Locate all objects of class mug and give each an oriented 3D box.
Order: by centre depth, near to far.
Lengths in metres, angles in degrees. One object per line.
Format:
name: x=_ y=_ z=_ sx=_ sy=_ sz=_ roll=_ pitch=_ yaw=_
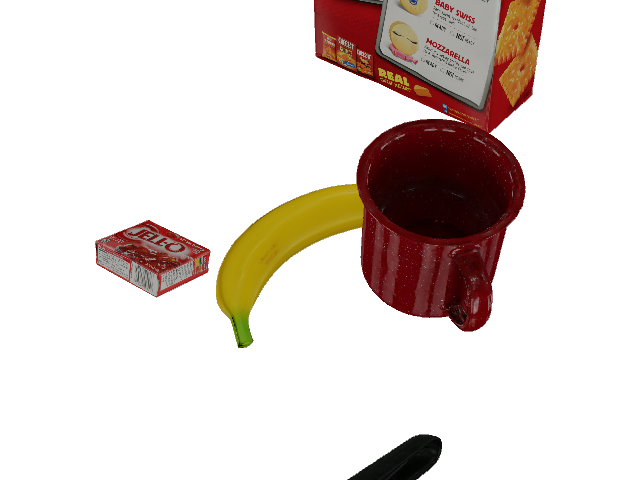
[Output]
mug: x=0.069 y=0.000 z=0.609 sx=0.093 sy=0.117 sz=0.081 roll=-15 pitch=-36 yaw=-13

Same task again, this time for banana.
banana: x=-0.014 y=0.002 z=0.804 sx=0.197 sy=0.069 sz=0.037 roll=-39 pitch=-5 yaw=-29

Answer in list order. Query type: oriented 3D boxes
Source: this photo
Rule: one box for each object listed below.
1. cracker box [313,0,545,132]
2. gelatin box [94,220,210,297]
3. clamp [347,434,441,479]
cracker box: x=0.076 y=-0.202 z=0.746 sx=0.164 sy=0.214 sz=0.072 roll=29 pitch=51 yaw=28
gelatin box: x=-0.166 y=0.015 z=1.051 sx=0.089 sy=0.030 sz=0.073 roll=25 pitch=32 yaw=30
clamp: x=-0.007 y=0.181 z=0.646 sx=0.210 sy=0.036 sz=0.164 roll=-5 pitch=28 yaw=4
